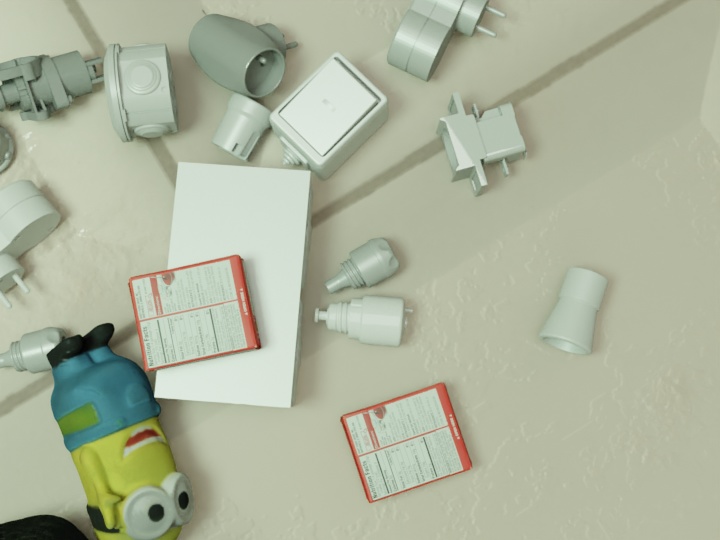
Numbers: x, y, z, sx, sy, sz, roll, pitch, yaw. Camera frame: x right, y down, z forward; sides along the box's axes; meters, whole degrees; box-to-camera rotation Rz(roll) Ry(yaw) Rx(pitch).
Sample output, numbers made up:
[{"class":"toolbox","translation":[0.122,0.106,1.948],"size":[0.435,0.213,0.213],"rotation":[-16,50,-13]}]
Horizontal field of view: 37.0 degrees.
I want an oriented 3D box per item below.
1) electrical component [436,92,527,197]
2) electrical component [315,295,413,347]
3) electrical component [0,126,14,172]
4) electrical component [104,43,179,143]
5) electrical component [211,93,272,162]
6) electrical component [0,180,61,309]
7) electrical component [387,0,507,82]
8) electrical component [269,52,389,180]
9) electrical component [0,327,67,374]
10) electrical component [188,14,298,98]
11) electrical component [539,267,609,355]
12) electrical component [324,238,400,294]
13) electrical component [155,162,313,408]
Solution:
[{"class":"electrical component","translation":[0.101,-0.107,0.889],"size":[0.064,0.042,0.081],"rotation":[-16,83,-4]},{"class":"electrical component","translation":[0.003,0.040,0.871],"size":[0.078,0.040,0.040],"rotation":[5,82,3]},{"class":"electrical component","translation":[-0.319,-0.106,0.889],"size":[0.048,0.062,0.048],"rotation":[0,82,2]},{"class":"electrical component","translation":[-0.179,-0.147,0.883],"size":[0.051,0.080,0.080],"rotation":[-7,82,-5]},{"class":"electrical component","translation":[-0.099,-0.119,0.897],"size":[0.040,0.040,0.046],"rotation":[29,89,5]},{"class":"electrical component","translation":[-0.301,-0.003,0.880],"size":[0.138,0.052,0.073],"rotation":[-41,83,-4]},{"class":"electrical component","translation":[0.085,-0.219,0.898],"size":[0.074,0.052,0.138],"rotation":[26,84,5]},{"class":"electrical component","translation":[-0.029,-0.122,0.884],"size":[0.096,0.061,0.062],"rotation":[-45,83,-4]},{"class":"electrical component","translation":[-0.270,0.068,0.879],"size":[0.061,0.035,0.035],"rotation":[-14,82,2]},{"class":"electrical component","translation":[-0.089,-0.183,0.898],"size":[0.079,0.043,0.077],"rotation":[-25,47,-35]},{"class":"electrical component","translation":[0.175,0.031,0.868],"size":[0.044,0.044,0.065],"rotation":[20,78,4]},{"class":"electrical component","translation":[0.000,0.000,0.880],"size":[0.061,0.035,0.035],"rotation":[-30,82,0]},{"class":"electrical component","translation":[-0.098,0.014,0.868],"size":[0.105,0.060,0.186],"rotation":[4,82,2]}]
